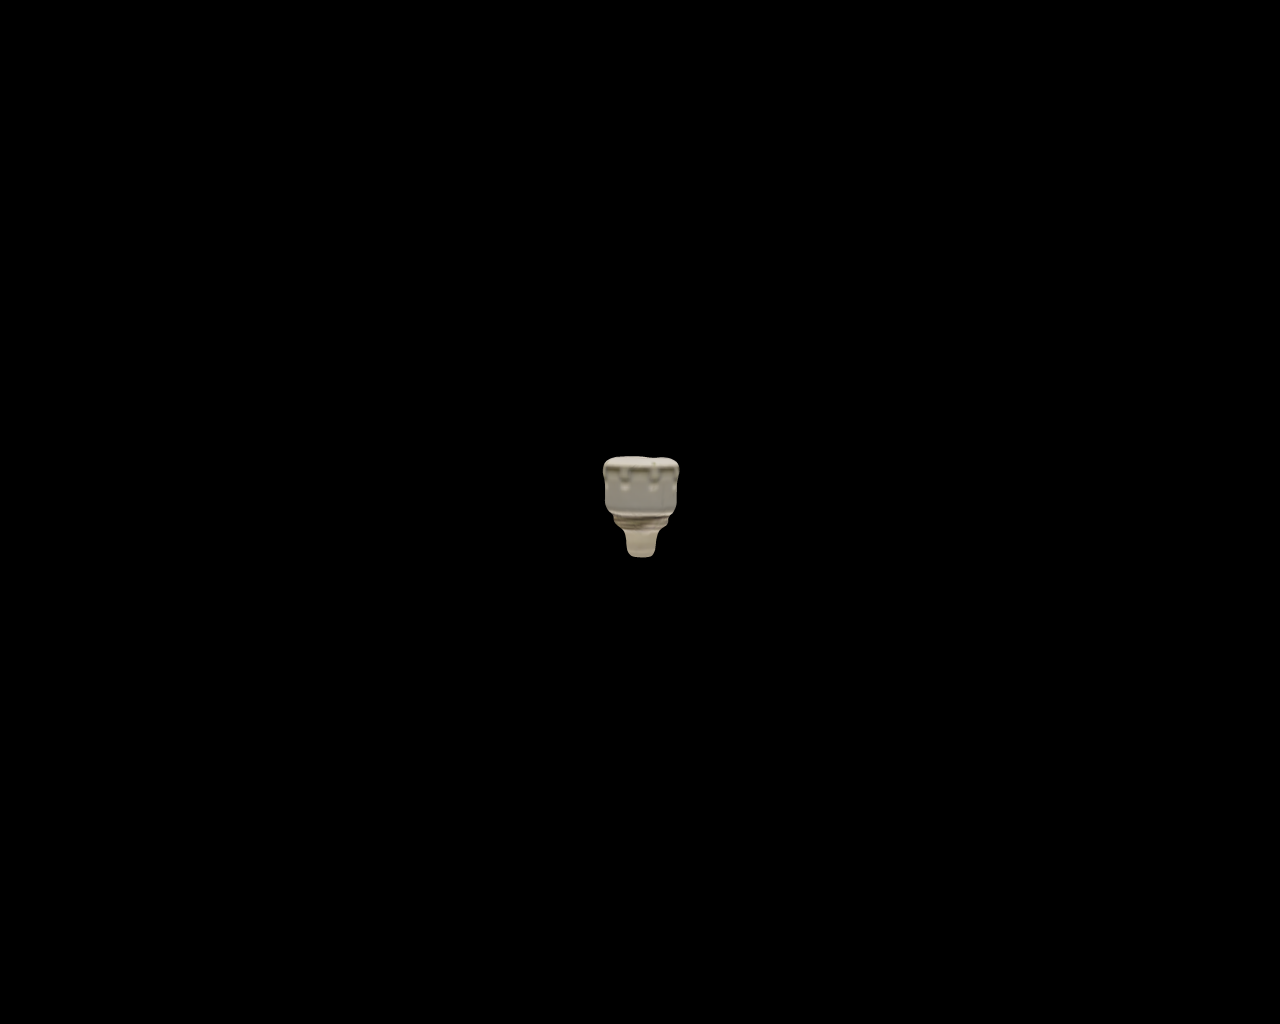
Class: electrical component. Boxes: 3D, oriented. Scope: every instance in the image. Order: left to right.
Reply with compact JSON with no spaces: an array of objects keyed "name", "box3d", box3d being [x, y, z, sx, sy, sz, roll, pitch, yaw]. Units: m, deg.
[{"name":"electrical component","box3d":[0.001,-0.003,0.650,0.048,0.062,0.048,0,5,0]}]
